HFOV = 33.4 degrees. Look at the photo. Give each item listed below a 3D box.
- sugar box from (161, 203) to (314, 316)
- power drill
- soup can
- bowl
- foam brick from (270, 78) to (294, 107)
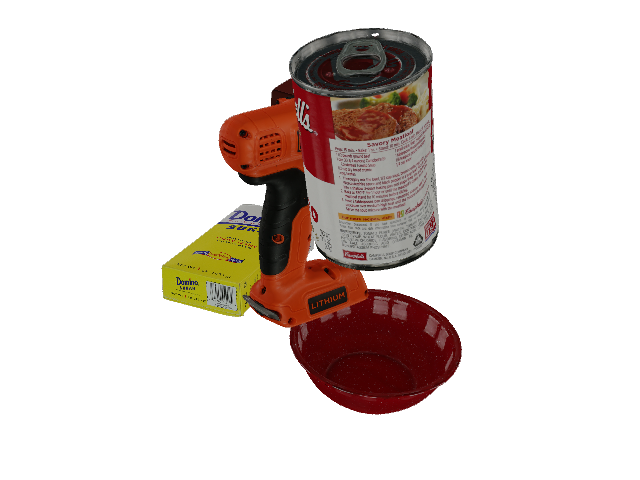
[{"bbox_3d":[-0.083,0.016,1.136,0.093,0.048,0.176,13,31,21],"label":"sugar box"},{"bbox_3d":[0.001,-0.034,0.886,0.184,0.188,0.057,-17,28,-33],"label":"power drill"},{"bbox_3d":[0.024,-0.045,0.529,0.068,0.102,0.068,-5,35,3],"label":"soup can"},{"bbox_3d":[0.050,0.113,1.010,0.162,0.055,0.162,3,34,-2],"label":"bowl"},{"bbox_3d":[-0.016,-0.153,1.269,0.078,0.053,0.051,18,32,20],"label":"foam brick"}]
